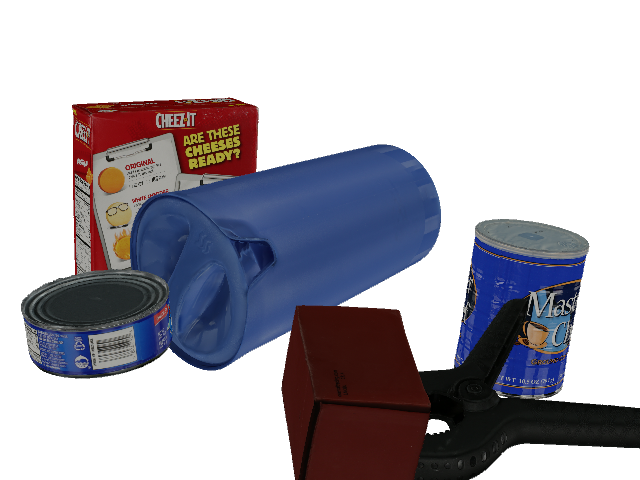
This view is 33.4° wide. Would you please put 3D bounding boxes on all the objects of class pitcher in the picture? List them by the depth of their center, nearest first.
[{"bbox_3d":[-0.025,0.002,0.848,0.242,0.145,0.149,-21,44,-42],"label":"pitcher"}]

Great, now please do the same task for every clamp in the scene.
[{"bbox_3d":[0.100,0.105,0.706,0.209,0.036,0.165,-13,32,-16],"label":"clamp"}]

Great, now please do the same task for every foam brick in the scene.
[{"bbox_3d":[0.014,0.071,0.485,0.053,0.051,0.078,5,28,-9],"label":"foam brick"}]

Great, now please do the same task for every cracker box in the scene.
[{"bbox_3d":[-0.148,-0.023,1.010,0.163,0.214,0.072,-7,18,-29],"label":"cracker box"}]

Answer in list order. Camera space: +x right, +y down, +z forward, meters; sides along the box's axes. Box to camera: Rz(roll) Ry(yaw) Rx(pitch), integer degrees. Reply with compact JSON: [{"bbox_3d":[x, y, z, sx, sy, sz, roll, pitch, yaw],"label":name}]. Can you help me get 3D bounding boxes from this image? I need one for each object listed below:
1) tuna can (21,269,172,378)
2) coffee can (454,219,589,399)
[{"bbox_3d":[-0.130,0.048,0.628,0.086,0.034,0.086,-3,20,1],"label":"tuna can"},{"bbox_3d":[0.184,0.061,0.984,0.103,0.140,0.103,6,16,-2],"label":"coffee can"}]
